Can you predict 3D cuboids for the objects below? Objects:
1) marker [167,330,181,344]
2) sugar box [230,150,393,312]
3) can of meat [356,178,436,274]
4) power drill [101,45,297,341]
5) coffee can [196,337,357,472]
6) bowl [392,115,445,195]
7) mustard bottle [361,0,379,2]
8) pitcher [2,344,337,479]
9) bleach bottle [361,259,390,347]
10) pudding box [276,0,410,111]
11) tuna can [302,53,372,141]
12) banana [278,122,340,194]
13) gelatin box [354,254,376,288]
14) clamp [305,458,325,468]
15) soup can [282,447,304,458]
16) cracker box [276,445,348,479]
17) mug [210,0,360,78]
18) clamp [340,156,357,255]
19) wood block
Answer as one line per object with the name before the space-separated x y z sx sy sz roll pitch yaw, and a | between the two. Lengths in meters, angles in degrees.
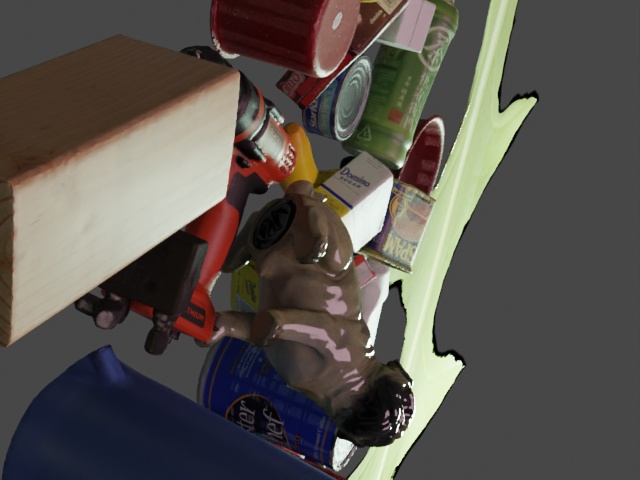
marker | -0.100 0.027 0.860 0.121 0.020 0.020 -66 161 -11
sugar box | -0.006 0.001 0.981 0.176 0.048 0.093 -37 155 -29
can of meat | 0.070 -0.019 1.110 0.102 0.058 0.084 24 86 -56
power drill | -0.088 -0.029 0.776 0.187 0.057 0.184 -66 156 -10
coffee can | -0.028 0.139 0.987 0.102 0.140 0.103 -55 156 -38
bowl | 0.089 -0.075 1.235 0.162 0.055 0.162 -55 157 -39
mustard bottle | 0.061 -0.262 0.894 0.191 0.096 0.058 -51 148 -45
pitcher | -0.083 0.189 0.719 0.145 0.243 0.149 -59 153 -21
bleach bottle | 0.033 0.120 1.272 0.102 0.068 0.251 -14 120 -71
pudding box | 0.020 -0.171 0.907 0.090 0.039 0.113 -38 -171 48
tuna can | 0.017 -0.137 0.999 0.086 0.034 0.086 -54 156 -40
banana | -0.007 -0.064 0.999 0.069 0.037 0.197 -66 160 5
gelatin box | 0.005 0.050 1.057 0.073 0.030 0.089 -35 -174 -24
clamp | -0.033 0.258 1.142 0.164 0.036 0.210 -67 -167 -23
soup can | -0.028 0.176 1.068 0.102 0.069 0.068 -54 157 -18
cracker box | -0.079 0.236 0.906 0.213 0.164 0.072 -14 125 -68
mug | -0.019 -0.165 0.791 0.093 0.082 0.117 -68 162 -5
clamp | 0.018 0.000 1.142 0.120 0.039 0.171 -51 152 -21
wood block | -0.135 -0.038 0.580 0.205 0.091 0.090 -42 147 -56
